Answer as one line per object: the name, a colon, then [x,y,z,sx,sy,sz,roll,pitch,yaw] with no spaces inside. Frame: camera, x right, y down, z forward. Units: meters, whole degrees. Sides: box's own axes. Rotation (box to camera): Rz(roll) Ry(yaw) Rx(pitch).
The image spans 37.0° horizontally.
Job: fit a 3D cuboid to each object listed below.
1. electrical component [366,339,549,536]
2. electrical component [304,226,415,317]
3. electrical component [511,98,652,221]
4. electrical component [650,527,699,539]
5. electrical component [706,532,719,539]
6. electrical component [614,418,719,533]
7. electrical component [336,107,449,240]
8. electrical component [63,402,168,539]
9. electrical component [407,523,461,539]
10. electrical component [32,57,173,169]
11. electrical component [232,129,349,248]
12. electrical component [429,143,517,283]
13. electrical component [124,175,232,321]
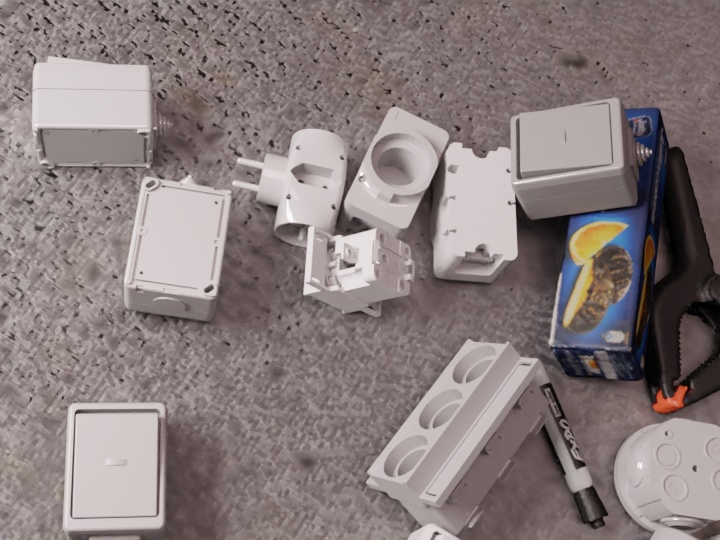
electrical component: [0.071,0.113,0.729,0.121,0.079,0.063,-50,114,-23]
electrical component: [0.000,0.000,0.755,0.081,0.064,0.042,28,59,-47]
electrical component: [0.158,-0.081,0.768,0.096,0.061,0.061,-8,61,21]
electrical component: [0.239,0.245,0.723,0.138,0.052,0.073,39,67,4]
electrical component: [0.264,0.198,0.750,0.040,0.046,0.040,4,68,-10]
electrical component: [0.226,0.145,0.760,0.080,0.051,0.080,4,68,-10]
electrical component: [0.025,-0.069,0.798,0.050,0.055,0.089,26,66,-1]
electrical component: [-0.154,0.134,0.680,0.062,0.061,0.096,1,69,-11]
electrical component: [0.066,0.215,0.694,0.096,0.061,0.061,32,66,2]
electrical component: [-0.183,-0.112,0.769,0.096,0.061,0.061,-1,69,-12]
electrical component: [-0.053,-0.063,0.787,0.079,0.043,0.077,12,67,-7]
electrical component: [0.083,-0.040,0.799,0.050,0.055,0.089,5,68,-10]
electrical component: [-0.125,-0.018,0.745,0.062,0.061,0.096,9,68,-8]
